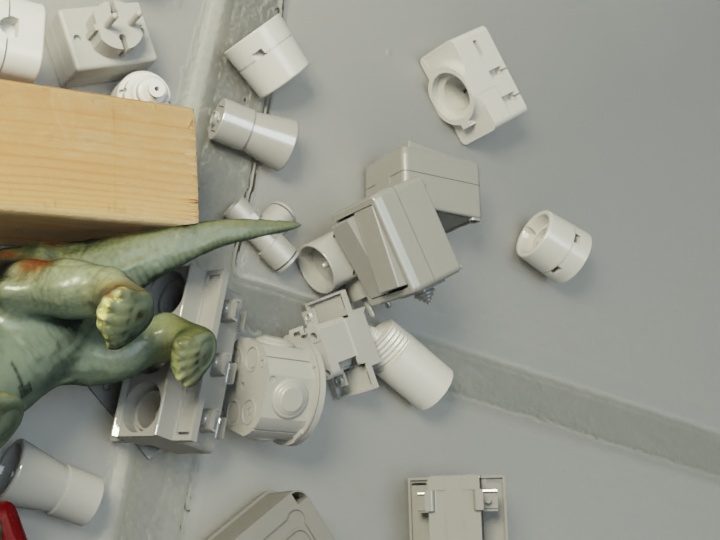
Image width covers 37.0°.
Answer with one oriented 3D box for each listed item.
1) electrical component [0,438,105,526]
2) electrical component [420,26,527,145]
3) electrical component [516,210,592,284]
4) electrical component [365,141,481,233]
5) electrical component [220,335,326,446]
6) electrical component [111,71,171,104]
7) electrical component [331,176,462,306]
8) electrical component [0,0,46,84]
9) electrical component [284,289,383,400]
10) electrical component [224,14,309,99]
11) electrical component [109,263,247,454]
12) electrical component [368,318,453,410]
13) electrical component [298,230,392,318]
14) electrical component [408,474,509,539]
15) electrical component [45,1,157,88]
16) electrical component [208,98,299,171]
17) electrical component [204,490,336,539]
[{"bbox_3d":[-0.202,0.142,0.706,0.065,0.044,0.044,29,62,-29],"label":"electrical component"},{"bbox_3d":[0.101,-0.167,0.985,0.056,0.050,0.089,-30,94,-36],"label":"electrical component"},{"bbox_3d":[0.178,-0.023,0.994,0.047,0.055,0.055,31,62,-19],"label":"electrical component"},{"bbox_3d":[0.059,-0.068,0.923,0.096,0.062,0.061,9,72,-31],"label":"electrical component"},{"bbox_3d":[-0.064,0.087,0.786,0.051,0.080,0.080,11,71,-35],"label":"electrical component"},{"bbox_3d":[-0.159,-0.126,0.791,0.040,0.078,0.040,1,88,-24],"label":"electrical component"},{"bbox_3d":[0.028,-0.014,0.832,0.061,0.062,0.096,-25,92,-36],"label":"electrical component"},{"bbox_3d":[-0.254,-0.145,0.719,0.059,0.095,0.053,9,72,-31],"label":"electrical component"},{"bbox_3d":[-0.023,0.061,0.836,0.064,0.042,0.081,-16,85,-50],"label":"electrical component"},{"bbox_3d":[-0.074,-0.172,0.870,0.055,0.055,0.047,-45,106,-34],"label":"electrical component"},{"bbox_3d":[-0.125,0.065,0.758,0.063,0.079,0.121,33,58,-47],"label":"electrical component"},{"bbox_3d":[0.032,0.073,0.877,0.081,0.043,0.043,41,58,-17],"label":"electrical component"},{"bbox_3d":[0.000,0.000,0.876,0.077,0.043,0.079,-30,95,-35],"label":"electrical component"},{"bbox_3d":[0.078,0.223,0.845,0.079,0.063,0.121,-3,75,8],"label":"electrical component"},{"bbox_3d":[-0.183,-0.171,0.784,0.066,0.077,0.047,-16,87,-35],"label":"electrical component"},{"bbox_3d":[-0.087,-0.109,0.852,0.065,0.044,0.044,19,67,-23],"label":"electrical component"},{"bbox_3d":[-0.054,0.222,0.770,0.078,0.057,0.113,-35,97,-35],"label":"electrical component"}]
